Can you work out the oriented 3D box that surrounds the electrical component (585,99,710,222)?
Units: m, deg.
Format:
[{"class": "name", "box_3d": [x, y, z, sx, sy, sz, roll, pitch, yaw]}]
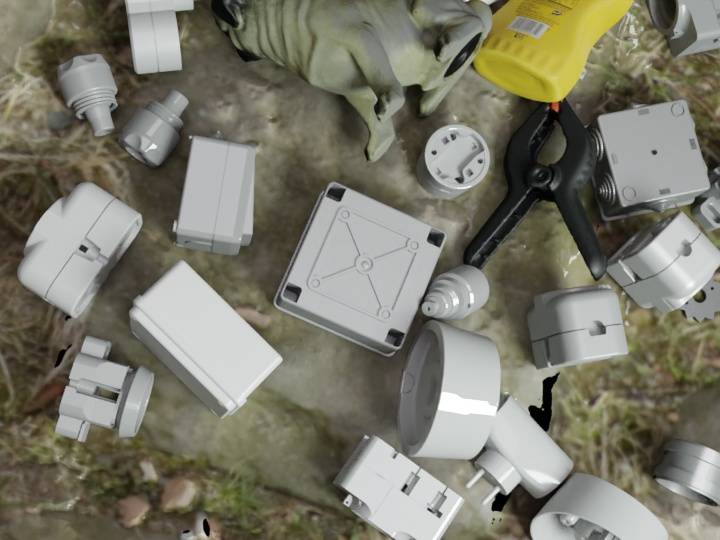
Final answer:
[{"class": "electrical component", "box_3d": [0.249, -0.097, 0.939, 0.100, 0.048, 0.099, -12, 82, -8]}]

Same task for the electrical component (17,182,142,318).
[{"class": "electrical component", "box_3d": [-0.223, -0.018, 0.846, 0.059, 0.053, 0.095, 33, 77, -3]}]

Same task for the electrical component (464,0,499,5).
[{"class": "electrical component", "box_3d": [0.088, -0.237, 0.940, 0.065, 0.044, 0.044, -39, 89, -8]}]

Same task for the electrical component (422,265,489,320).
[{"class": "electrical component", "box_3d": [0.075, 0.022, 0.879, 0.078, 0.040, 0.040, -23, 83, -55]}]

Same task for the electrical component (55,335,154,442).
[{"class": "electrical component", "box_3d": [-0.194, 0.096, 0.831, 0.057, 0.058, 0.078, 16, 78, -3]}]

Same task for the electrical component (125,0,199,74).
[{"class": "electrical component", "box_3d": [-0.159, -0.233, 0.893, 0.074, 0.052, 0.138, -8, 82, -10]}]

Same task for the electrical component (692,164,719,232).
[{"class": "electrical component", "box_3d": [0.337, -0.071, 0.944, 0.078, 0.057, 0.058, -41, 89, -13]}]

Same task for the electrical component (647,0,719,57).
[{"class": "electrical component", "box_3d": [0.298, -0.244, 0.970, 0.056, 0.050, 0.089, -13, 83, -12]}]

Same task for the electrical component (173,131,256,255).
[{"class": "electrical component", "box_3d": [-0.113, -0.065, 0.868, 0.061, 0.061, 0.096, 10, 79, -7]}]

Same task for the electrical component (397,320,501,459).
[{"class": "electrical component", "box_3d": [0.075, 0.098, 0.851, 0.060, 0.108, 0.108, 12, 79, -13]}]

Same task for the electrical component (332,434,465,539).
[{"class": "electrical component", "box_3d": [0.027, 0.180, 0.855, 0.089, 0.050, 0.055, 36, 77, -2]}]

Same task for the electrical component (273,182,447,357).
[{"class": "electrical component", "box_3d": [0.000, 0.000, 0.878, 0.109, 0.056, 0.108, 24, 78, -5]}]

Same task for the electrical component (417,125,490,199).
[{"class": "electrical component", "box_3d": [0.077, -0.090, 0.910, 0.055, 0.047, 0.055, 2, 80, -9]}]

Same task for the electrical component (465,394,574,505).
[{"class": "electrical component", "box_3d": [0.120, 0.156, 0.877, 0.079, 0.044, 0.077, -43, 90, -13]}]

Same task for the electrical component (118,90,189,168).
[{"class": "electrical component", "box_3d": [-0.164, -0.118, 0.878, 0.043, 0.043, 0.062, 34, 76, -2]}]

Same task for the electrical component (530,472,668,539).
[{"class": "electrical component", "box_3d": [0.191, 0.210, 0.856, 0.099, 0.099, 0.064, 40, 71, -1]}]

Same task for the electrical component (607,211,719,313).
[{"class": "electrical component", "box_3d": [0.255, -0.004, 0.900, 0.054, 0.095, 0.059, -43, 89, -13]}]

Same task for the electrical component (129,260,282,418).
[{"class": "electrical component", "box_3d": [-0.120, 0.056, 0.823, 0.109, 0.108, 0.056, 45, 74, 0]}]

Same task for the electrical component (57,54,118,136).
[{"class": "electrical component", "box_3d": [-0.218, -0.140, 0.873, 0.043, 0.043, 0.062, -20, 86, -12]}]

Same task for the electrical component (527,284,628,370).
[{"class": "electrical component", "box_3d": [0.175, 0.046, 0.878, 0.054, 0.095, 0.059, -7, 82, -10]}]
